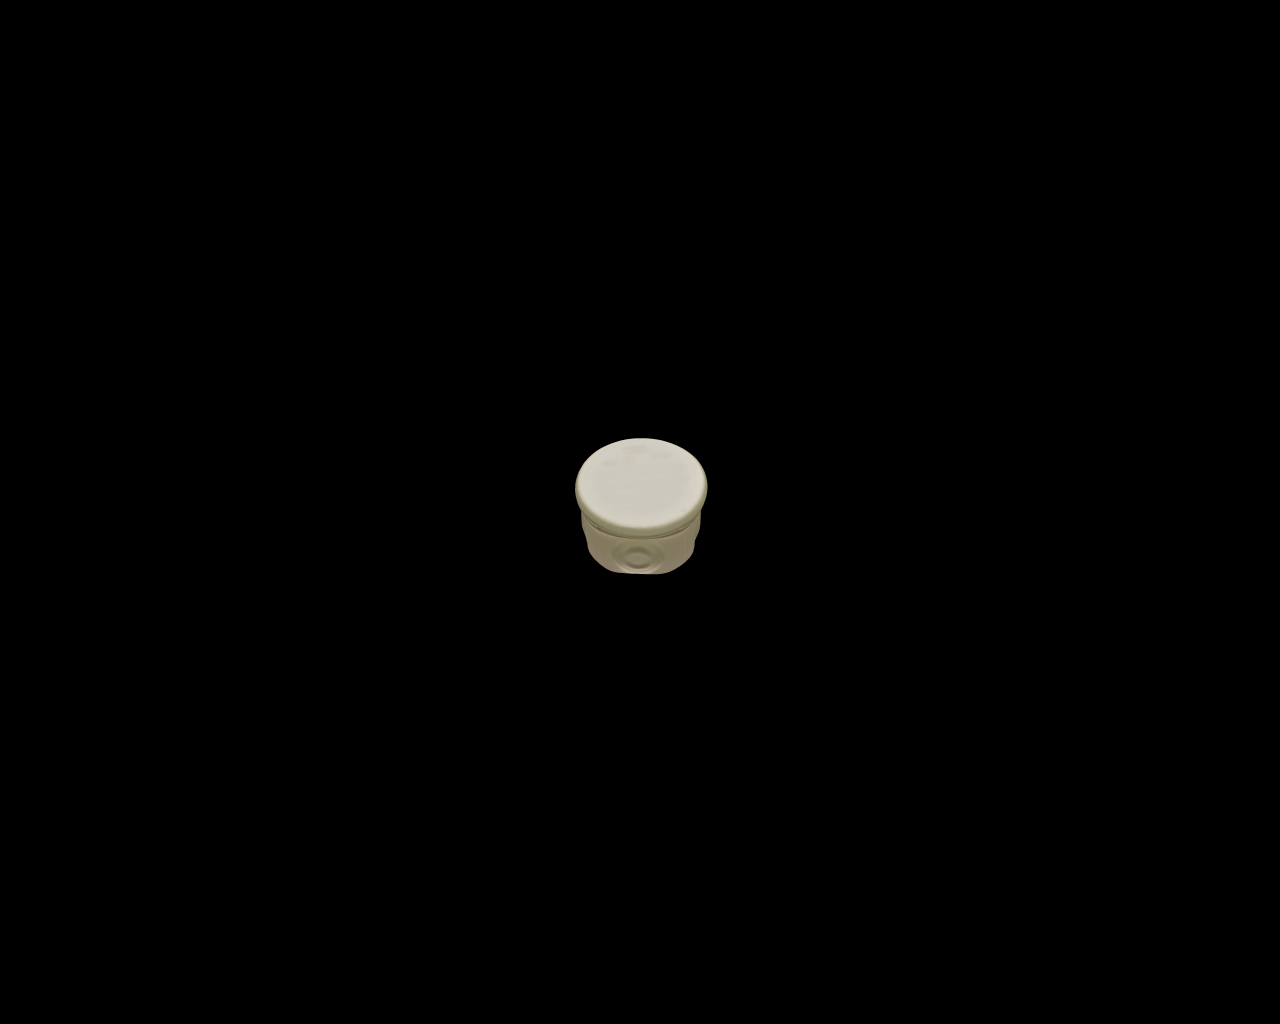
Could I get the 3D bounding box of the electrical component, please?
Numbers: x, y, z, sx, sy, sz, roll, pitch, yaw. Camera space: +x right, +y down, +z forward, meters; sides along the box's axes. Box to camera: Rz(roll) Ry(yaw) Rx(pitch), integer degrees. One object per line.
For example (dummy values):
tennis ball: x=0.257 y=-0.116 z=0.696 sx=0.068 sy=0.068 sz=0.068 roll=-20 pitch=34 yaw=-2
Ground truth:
electrical component: x=0.001 y=-0.003 z=0.650 sx=0.080 sy=0.080 sz=0.050 roll=0 pitch=-43 yaw=0
